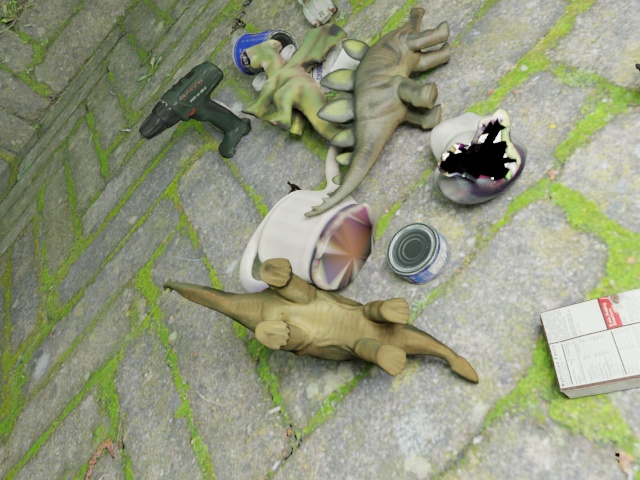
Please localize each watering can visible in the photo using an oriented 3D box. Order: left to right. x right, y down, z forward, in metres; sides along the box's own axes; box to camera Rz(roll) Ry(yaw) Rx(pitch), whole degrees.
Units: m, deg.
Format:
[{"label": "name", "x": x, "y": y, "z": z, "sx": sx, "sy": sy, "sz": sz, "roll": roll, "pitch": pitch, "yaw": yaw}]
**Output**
[{"label": "watering can", "x": 0.003, "y": -0.043, "z": 0.860, "sx": 0.225, "sy": 0.102, "sz": 0.352, "roll": 16, "pitch": 63, "yaw": 44}]

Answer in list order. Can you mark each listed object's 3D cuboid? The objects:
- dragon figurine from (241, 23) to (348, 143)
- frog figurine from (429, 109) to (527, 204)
[{"label": "dragon figurine", "x": -0.030, "y": -0.327, "z": 1.028, "sx": 0.414, "sy": 0.121, "sz": 0.242, "roll": 27, "pitch": 92, "yaw": 42}, {"label": "frog figurine", "x": 0.215, "y": -0.119, "z": 0.741, "sx": 0.137, "sy": 0.122, "sz": 0.160, "roll": -60, "pitch": 5, "yaw": 6}]
